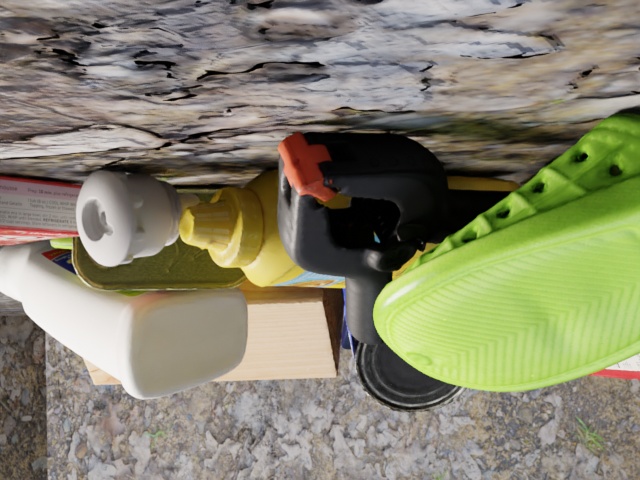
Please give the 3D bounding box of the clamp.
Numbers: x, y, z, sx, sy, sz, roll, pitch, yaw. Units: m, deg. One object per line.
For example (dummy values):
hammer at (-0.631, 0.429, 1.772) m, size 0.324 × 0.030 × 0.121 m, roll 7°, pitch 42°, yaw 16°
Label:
clamp at (0.041, -0.010, 0.498) m, size 0.120 × 0.039 × 0.171 m, roll -36°, pitch 150°, yaw 5°

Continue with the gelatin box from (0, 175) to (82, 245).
gelatin box at (-0.177, -0.014, 0.558) m, size 0.073 × 0.030 × 0.089 m, roll -6°, pitch 174°, yaw 39°

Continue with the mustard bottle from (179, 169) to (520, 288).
mustard bottle at (0.014, -0.005, 0.576) m, size 0.191 × 0.058 × 0.096 m, roll 1°, pitch 160°, yaw -33°

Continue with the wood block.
wood block at (-0.089, 0.055, 0.876) m, size 0.206 × 0.090 × 0.091 m, roll -3°, pitch 132°, yaw 10°

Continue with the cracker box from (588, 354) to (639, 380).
cracker box at (0.255, 0.024, 0.682) m, size 0.164 × 0.072 × 0.214 m, roll -26°, pitch 178°, yaw -8°

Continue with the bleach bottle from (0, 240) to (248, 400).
bleach bottle at (-0.167, 0.039, 0.763) m, size 0.102 × 0.068 × 0.251 m, roll -11°, pitch -161°, yaw -44°

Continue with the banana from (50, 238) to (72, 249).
banana at (-0.087, -0.001, 0.752) m, size 0.070 × 0.037 × 0.197 m, roll 17°, pitch -171°, yaw 43°

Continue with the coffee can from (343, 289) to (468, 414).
coffee can at (0.073, 0.069, 0.921) m, size 0.102 × 0.103 × 0.140 m, roll -2°, pitch -157°, yaw -4°

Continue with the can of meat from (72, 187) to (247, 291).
can of meat at (-0.093, 0.001, 0.633) m, size 0.102 × 0.057 × 0.084 m, roll -1°, pitch 178°, yaw -9°
